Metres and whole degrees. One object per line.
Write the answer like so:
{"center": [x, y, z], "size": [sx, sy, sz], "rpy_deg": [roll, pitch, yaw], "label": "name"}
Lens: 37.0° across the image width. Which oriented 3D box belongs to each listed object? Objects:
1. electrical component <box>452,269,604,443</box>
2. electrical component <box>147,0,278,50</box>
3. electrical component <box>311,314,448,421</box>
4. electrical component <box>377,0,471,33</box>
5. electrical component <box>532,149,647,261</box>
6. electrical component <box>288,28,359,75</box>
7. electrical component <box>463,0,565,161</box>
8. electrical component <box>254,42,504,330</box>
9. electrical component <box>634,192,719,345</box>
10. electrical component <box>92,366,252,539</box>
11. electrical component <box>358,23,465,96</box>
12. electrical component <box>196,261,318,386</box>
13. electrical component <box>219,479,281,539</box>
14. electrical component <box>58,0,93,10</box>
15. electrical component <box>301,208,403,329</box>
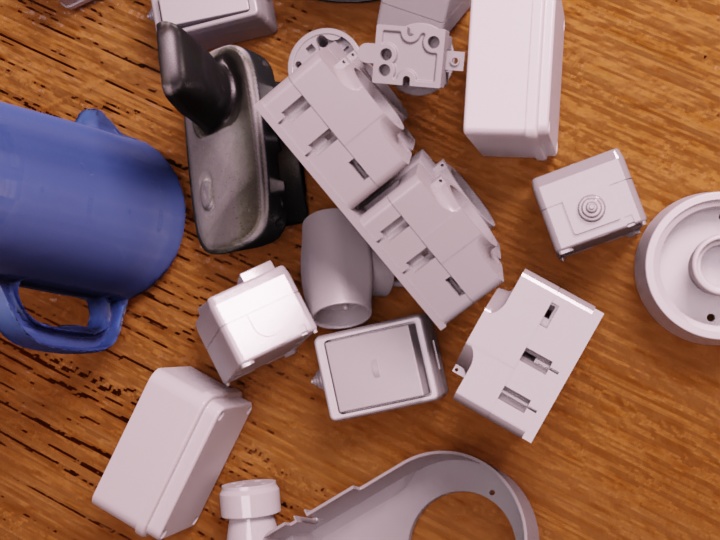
{"center": [0.108, 0.051, 0.706], "size": [0.062, 0.150, 0.089], "rpy_deg": [29, 93, 10], "label": "electrical component"}
{"center": [-0.118, -0.203, 0.806], "size": [0.096, 0.061, 0.061], "rpy_deg": [-11, 86, 10], "label": "electrical component"}
{"center": [0.009, 0.071, 0.770], "size": [0.096, 0.061, 0.061], "rpy_deg": [-13, 85, 10], "label": "electrical component"}
{"center": [0.047, -0.182, 0.772], "size": [0.047, 0.083, 0.075], "rpy_deg": [21, 130, 11], "label": "electrical component"}
{"center": [0.153, -0.047, 0.729], "size": [0.062, 0.096, 0.061], "rpy_deg": [-20, 84, 10], "label": "electrical component"}
{"center": [-0.021, -0.145, 0.792], "size": [0.055, 0.047, 0.055], "rpy_deg": [0, 88, 11], "label": "electrical component"}
{"center": [0.107, -0.136, 0.736], "size": [0.056, 0.109, 0.108], "rpy_deg": [3, 88, 14], "label": "electrical component"}
{"center": [0.021, -0.063, 0.722], "size": [0.060, 0.105, 0.186], "rpy_deg": [-38, 99, 14], "label": "electrical component"}
{"center": [0.243, -0.002, 0.728], "size": [0.108, 0.060, 0.108], "rpy_deg": [0, 88, 11], "label": "electrical component"}
{"center": [-0.135, 0.133, 0.788], "size": [0.057, 0.078, 0.113], "rpy_deg": [27, 93, 14], "label": "electrical component"}
{"center": [0.036, -0.139, 0.706], "size": [0.066, 0.055, 0.048], "rpy_deg": [7, 100, 11], "label": "electrical component"}
{"center": [-0.079, 0.039, 0.776], "size": [0.062, 0.096, 0.061], "rpy_deg": [-25, 82, -20], "label": "electrical component"}
{"center": [-0.080, 0.184, 0.791], "size": [0.045, 0.045, 0.055], "rpy_deg": [-6, 86, 11], "label": "electrical component"}
{"center": [-0.206, -0.275, 0.829], "size": [0.109, 0.056, 0.108], "rpy_deg": [-22, 84, 9], "label": "electrical component"}
{"center": [0.000, 0.000, 0.780], "size": [0.079, 0.043, 0.077], "rpy_deg": [3, 61, -19], "label": "electrical component"}
